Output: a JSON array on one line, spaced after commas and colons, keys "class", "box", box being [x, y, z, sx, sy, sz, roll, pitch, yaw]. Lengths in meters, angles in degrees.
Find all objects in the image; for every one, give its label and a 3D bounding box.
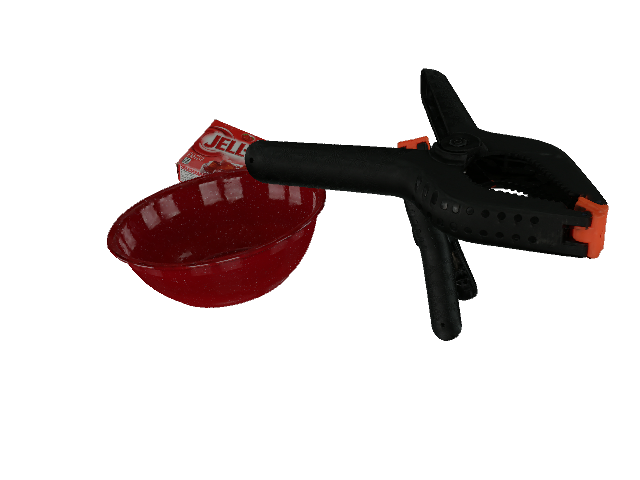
[{"class": "bowl", "box": [-0.070, 0.003, 0.781, 0.162, 0.055, 0.162, -10, 26, 5]}, {"class": "gelatin box", "box": [-0.085, -0.074, 1.042, 0.089, 0.073, 0.030, 24, -38, 15]}, {"class": "clamp", "box": [0.099, 0.000, 0.918, 0.039, 0.171, 0.120, -16, 19, 14]}, {"class": "clamp", "box": [0.068, -0.039, 0.616, 0.164, 0.036, 0.210, -23, 38, -27]}]
